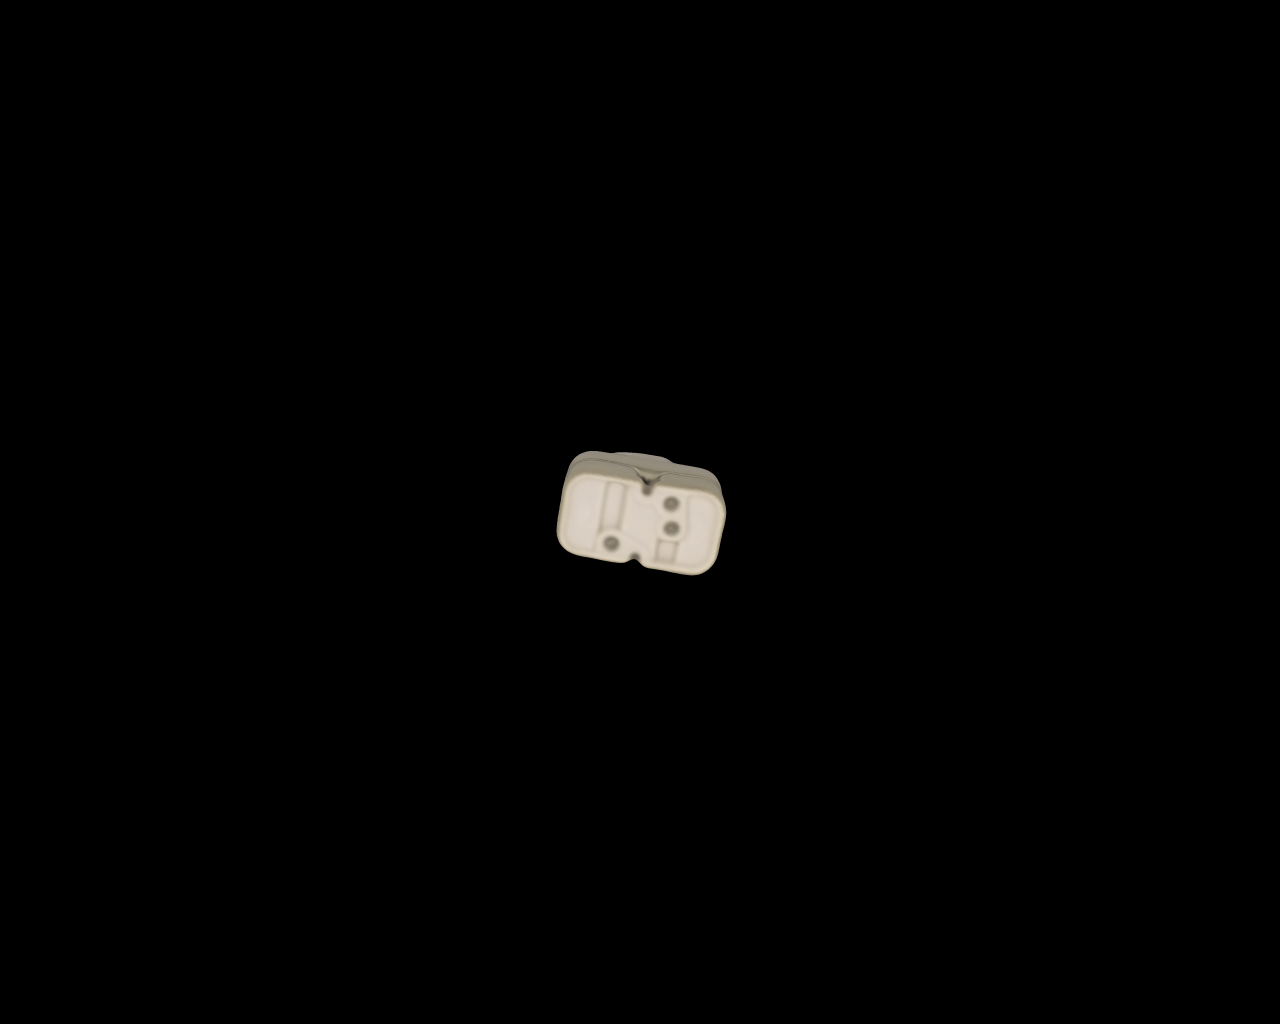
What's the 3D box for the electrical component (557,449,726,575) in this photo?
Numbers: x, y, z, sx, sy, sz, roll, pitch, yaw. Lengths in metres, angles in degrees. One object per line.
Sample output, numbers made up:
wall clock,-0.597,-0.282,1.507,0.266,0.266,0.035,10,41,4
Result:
electrical component,0.001,-0.003,0.650,0.095,0.053,0.059,10,20,-3
